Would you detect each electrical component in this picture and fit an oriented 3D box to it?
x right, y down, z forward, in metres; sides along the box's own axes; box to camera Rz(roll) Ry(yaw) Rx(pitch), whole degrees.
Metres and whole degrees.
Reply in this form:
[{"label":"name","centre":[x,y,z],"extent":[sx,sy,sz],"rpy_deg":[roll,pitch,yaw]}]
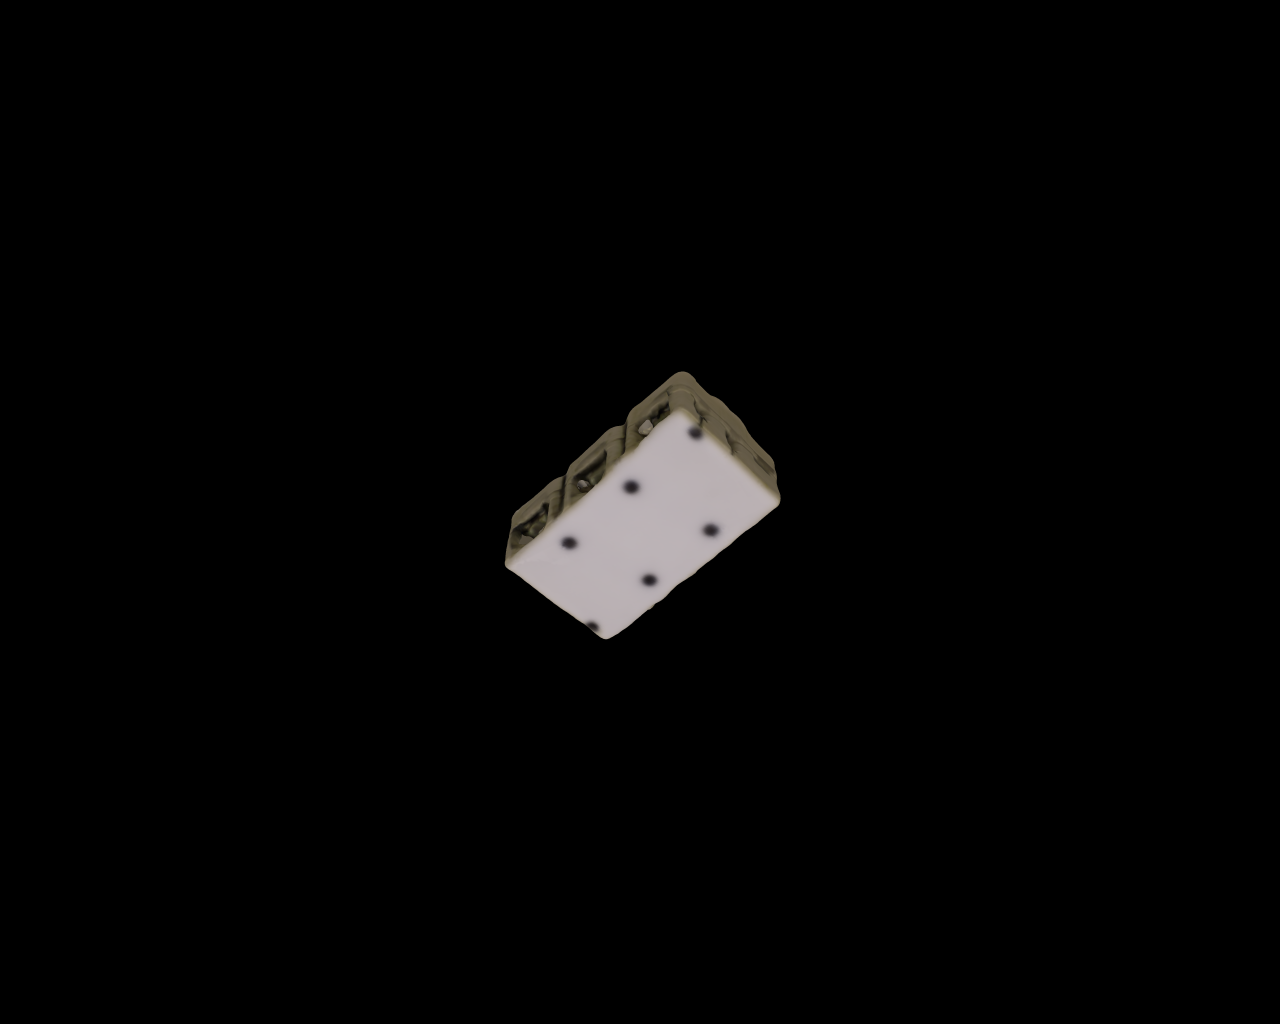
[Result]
[{"label":"electrical component","centre":[0.001,-0.003,0.650],"extent":[0.150,0.089,0.062],"rpy_deg":[-39,24,22]}]
